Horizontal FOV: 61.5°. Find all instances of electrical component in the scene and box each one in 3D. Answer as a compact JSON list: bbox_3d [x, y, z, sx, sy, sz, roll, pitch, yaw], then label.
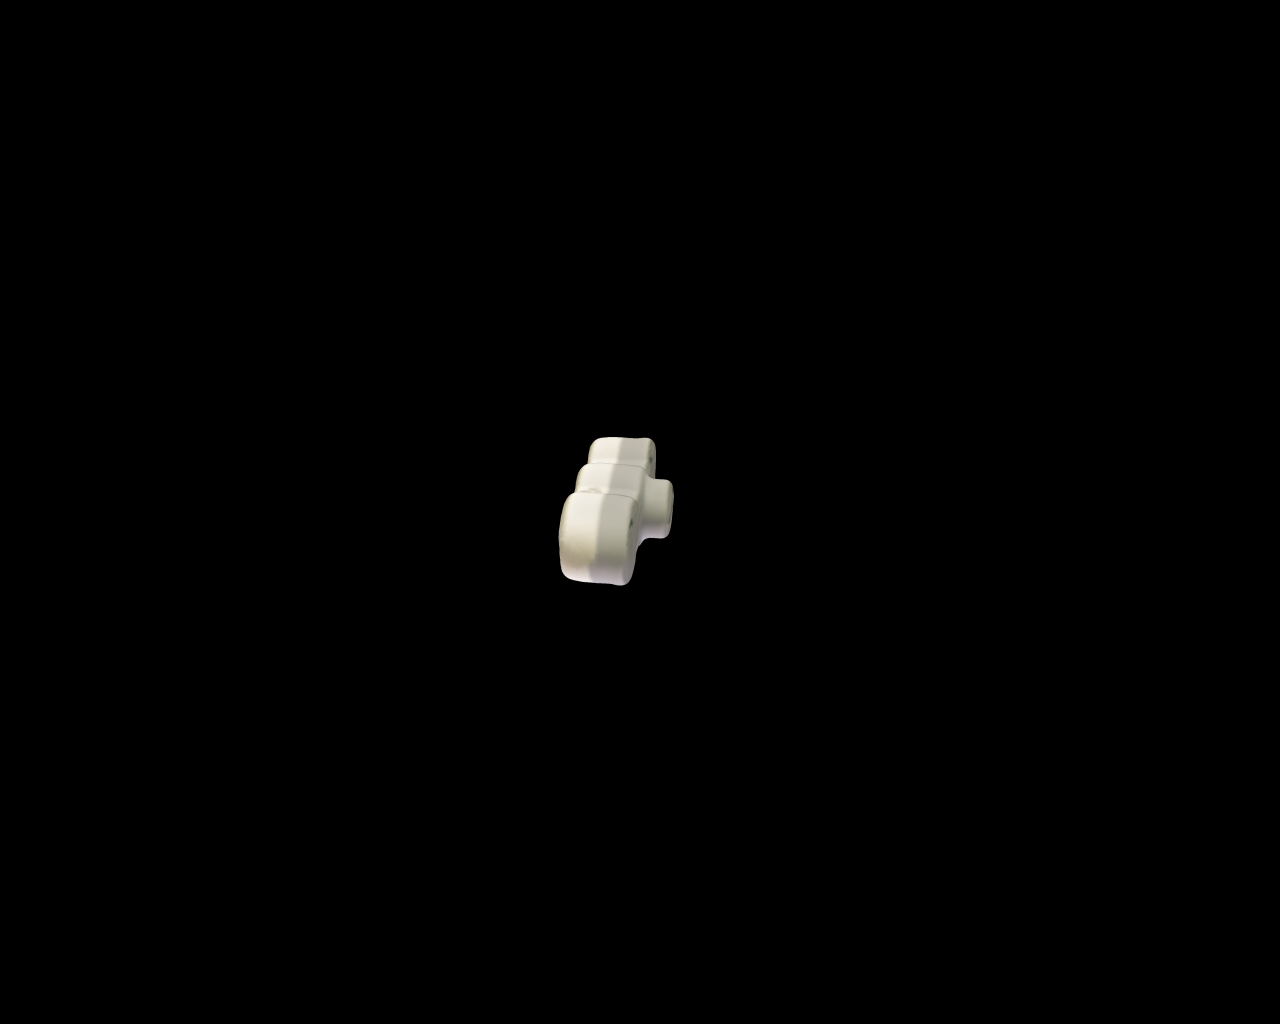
[{"bbox_3d":[0.001,-0.003,0.650,0.074,0.052,0.138,3,26,7],"label":"electrical component"}]
